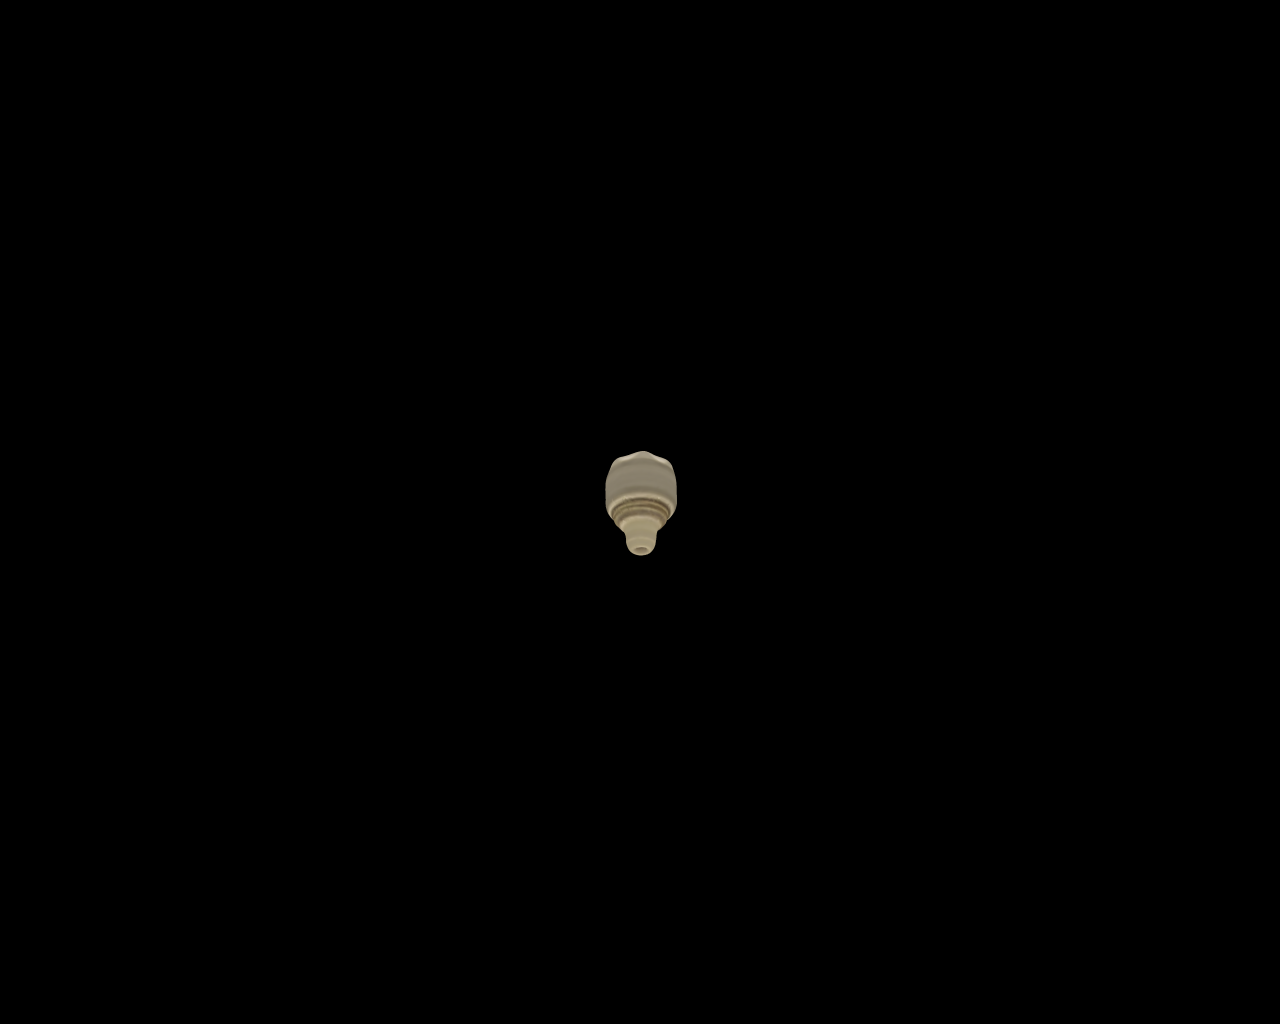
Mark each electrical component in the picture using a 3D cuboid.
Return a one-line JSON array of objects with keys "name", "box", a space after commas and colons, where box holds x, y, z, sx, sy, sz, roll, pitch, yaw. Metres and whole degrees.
[{"name": "electrical component", "box": [0.001, -0.003, 0.650, 0.043, 0.062, 0.043, 0, -31, 0]}]
